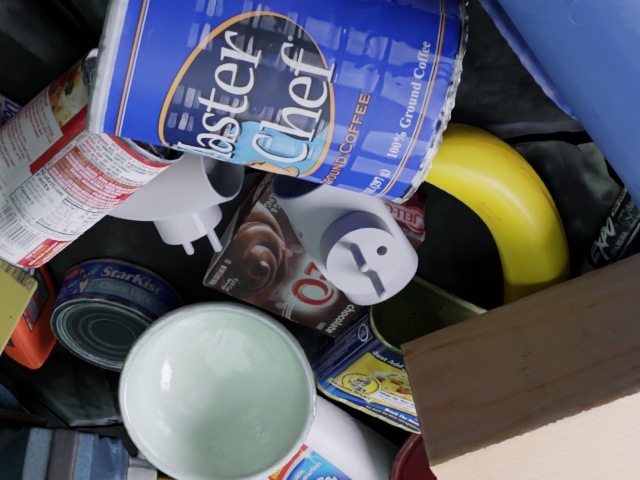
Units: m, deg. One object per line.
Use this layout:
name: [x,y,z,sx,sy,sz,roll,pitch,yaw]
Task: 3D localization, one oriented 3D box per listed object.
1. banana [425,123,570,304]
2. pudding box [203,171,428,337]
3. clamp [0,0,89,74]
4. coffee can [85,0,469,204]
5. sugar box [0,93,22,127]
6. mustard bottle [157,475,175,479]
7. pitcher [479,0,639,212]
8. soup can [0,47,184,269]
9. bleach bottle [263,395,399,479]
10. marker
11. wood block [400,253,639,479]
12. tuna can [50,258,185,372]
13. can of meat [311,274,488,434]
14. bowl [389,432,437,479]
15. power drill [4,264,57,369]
banana: [0.098,-0.003,0.579,0.070,0.037,0.197,-22,132,23]
pudding box: [-0.004,0.001,0.612,0.090,0.039,0.114,24,139,-13]
clamp: [-0.192,-0.120,0.498,0.120,0.039,0.171,-28,131,-6]
coffee can: [-0.020,-0.080,0.460,0.140,0.103,0.103,13,141,-11]
sugar box: [-0.240,-0.069,0.589,0.176,0.048,0.094,34,135,-22]
mustard bottle: [-0.050,0.243,0.894,0.192,0.058,0.096,6,140,9]
pitcher: [0.112,-0.115,0.389,0.149,0.145,0.242,-31,121,25]
soup can: [-0.127,-0.039,0.536,0.102,0.068,0.068,-35,123,21]
bleach bottle: [-0.001,0.166,0.789,0.250,0.068,0.103,39,130,-25]
marker: [0.160,-0.001,0.582,0.020,0.020,0.121,13,141,0]
wood block: [0.160,0.075,0.567,0.206,0.090,0.090,-22,130,10]
tuna can: [-0.135,0.052,0.712,0.086,0.033,0.086,8,140,6]
can of meat: [0.056,0.074,0.668,0.102,0.057,0.084,26,140,-16]
bowl: [0.130,0.181,0.731,0.162,0.055,0.162,-2,121,-3]
power drill: [-0.273,0.039,0.716,0.188,0.057,0.184,5,139,10]
